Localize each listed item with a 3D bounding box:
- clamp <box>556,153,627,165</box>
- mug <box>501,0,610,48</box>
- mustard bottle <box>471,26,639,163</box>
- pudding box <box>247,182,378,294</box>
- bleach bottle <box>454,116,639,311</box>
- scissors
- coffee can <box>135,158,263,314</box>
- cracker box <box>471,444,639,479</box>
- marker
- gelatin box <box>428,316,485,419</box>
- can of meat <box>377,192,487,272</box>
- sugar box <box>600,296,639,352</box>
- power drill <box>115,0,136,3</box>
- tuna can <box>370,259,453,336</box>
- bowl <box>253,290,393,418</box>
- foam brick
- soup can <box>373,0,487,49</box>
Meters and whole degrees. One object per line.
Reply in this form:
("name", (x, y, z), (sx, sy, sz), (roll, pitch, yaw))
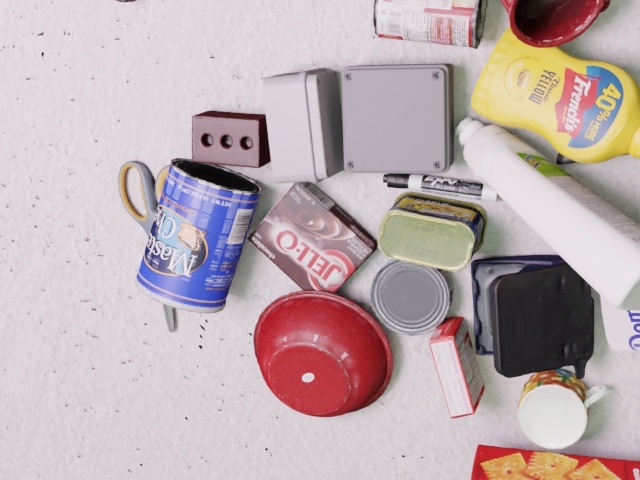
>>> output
("clamp", (0.359, -0.084, 1.030), (0.210, 0.036, 0.164), (-41, 92, 23))
("mug", (0.219, -0.240, 1.002), (0.117, 0.081, 0.093), (3, 133, -20))
("mustard bottle", (0.247, -0.127, 1.017), (0.192, 0.058, 0.096), (30, 98, 22))
("pudding box", (-0.008, 0.001, 1.153), (0.113, 0.039, 0.090), (43, 111, 4))
("bleach bottle", (0.228, -0.037, 1.030), (0.251, 0.102, 0.068), (46, 116, 31))
("scissors", (-0.167, 0.000, 1.211), (0.096, 0.016, 0.202), (-19, 97, 19))
("coffee can", (-0.131, -0.005, 1.148), (0.103, 0.102, 0.140), (21, 104, 10))
("cracker box", (0.265, 0.305, 1.108), (0.214, 0.072, 0.164), (4, 121, 15))
("marker", (0.125, -0.057, 1.113), (0.121, 0.020, 0.020), (9, 105, 14))
("gelatin box", (0.143, 0.133, 1.122), (0.030, 0.073, 0.089), (-15, 98, 19))
("can of meat", (0.114, -0.009, 1.092), (0.102, 0.083, 0.057), (11, 106, 13))
("sugar box", (0.364, 0.061, 1.034), (0.176, 0.048, 0.093), (-5, 111, 27))
("power drill", (-0.149, -0.335, 1.105), (0.188, 0.057, 0.184), (-12, 99, 18))
("tuna can", (0.098, 0.057, 1.138), (0.086, 0.033, 0.086), (4, 104, 15))
("bowl", (-0.005, 0.137, 1.156), (0.162, 0.055, 0.162), (8, 119, 15))
("foam brick", (-0.092, -0.109, 1.145), (0.078, 0.051, 0.053), (5, 104, 14))
("soup can", (0.109, -0.228, 1.051), (0.102, 0.068, 0.068), (9, 105, 14))
